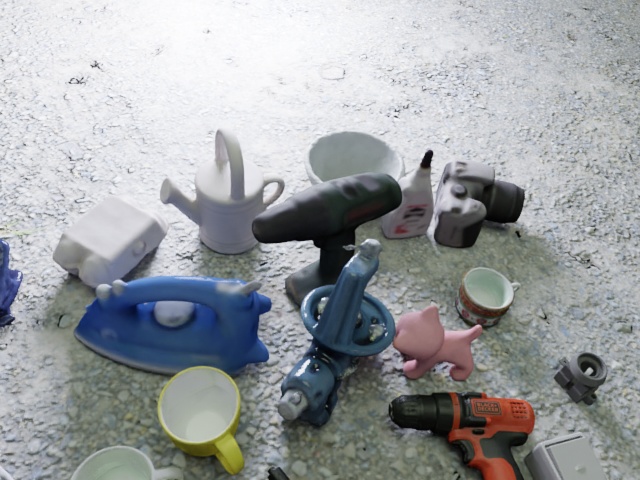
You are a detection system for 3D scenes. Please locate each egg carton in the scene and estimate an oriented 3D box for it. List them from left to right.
[{"bbox_3d":[-0.296,0.002,0.823,0.107,0.069,0.150,27,52,15],"label":"egg carton"}]

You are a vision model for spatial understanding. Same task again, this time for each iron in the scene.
[{"bbox_3d":[-0.189,0.089,0.716,0.258,0.141,0.118,2,50,-5],"label":"iron"}]

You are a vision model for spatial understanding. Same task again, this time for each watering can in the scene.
[{"bbox_3d":[-0.137,-0.073,0.825,0.173,0.194,0.100,-31,60,-29],"label":"watering can"}]

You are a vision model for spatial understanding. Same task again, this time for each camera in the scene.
[{"bbox_3d":[0.261,-0.065,0.933,0.136,0.101,0.143,12,50,3],"label":"camera"}]

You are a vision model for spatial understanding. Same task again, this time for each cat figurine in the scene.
[{"bbox_3d":[0.148,0.129,0.744,0.128,0.118,0.067,0,50,-7],"label":"cat figurine"}]

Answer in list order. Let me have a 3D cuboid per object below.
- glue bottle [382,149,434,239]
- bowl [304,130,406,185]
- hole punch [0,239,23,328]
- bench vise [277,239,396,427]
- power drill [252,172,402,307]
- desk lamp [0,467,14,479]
[{"bbox_3d":[0.146,-0.071,0.875,0.078,0.173,0.037,-10,52,-15],"label":"glue bottle"},{"bbox_3d":[0.054,-0.105,0.956,0.167,0.075,0.167,4,50,-4],"label":"bowl"},{"bbox_3d":[-0.454,0.055,0.743,0.108,0.091,0.101,2,50,-6],"label":"hole punch"},{"bbox_3d":[0.029,0.114,0.674,0.121,0.220,0.207,13,50,4],"label":"bench vise"},{"bbox_3d":[0.007,0.003,0.771,0.230,0.208,0.075,-29,59,-28],"label":"power drill"},{"bbox_3d":[-0.320,0.235,0.529,0.202,0.213,0.118,38,56,23],"label":"desk lamp"}]
